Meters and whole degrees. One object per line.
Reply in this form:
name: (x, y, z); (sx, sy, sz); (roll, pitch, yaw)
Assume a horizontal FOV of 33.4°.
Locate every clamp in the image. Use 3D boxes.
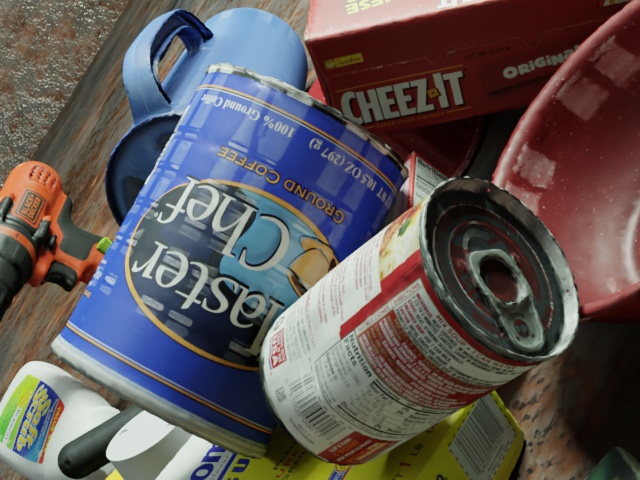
clamp: (-0.092, 0.104, 0.687); (0.172, 0.039, 0.120); (-38, -3, 42)

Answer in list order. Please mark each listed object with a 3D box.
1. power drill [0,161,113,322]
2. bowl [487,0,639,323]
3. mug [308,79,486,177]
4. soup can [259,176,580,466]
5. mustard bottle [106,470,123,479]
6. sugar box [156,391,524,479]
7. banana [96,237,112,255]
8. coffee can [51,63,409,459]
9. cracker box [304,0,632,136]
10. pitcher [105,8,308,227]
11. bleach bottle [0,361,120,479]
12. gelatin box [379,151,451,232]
power drill: (-0.187, 0.038, 0.840); (0.057, 0.187, 0.184); (-42, 24, 32)
bowl: (0.135, -0.027, 0.406); (0.162, 0.055, 0.162); (-46, 24, 27)
mug: (0.044, -0.079, 0.643); (0.117, 0.081, 0.093); (-61, 21, -9)
soup can: (0.032, 0.033, 0.380); (0.102, 0.068, 0.068); (-41, 26, 42)
mustard bottle: (-0.080, 0.176, 0.589); (0.096, 0.058, 0.192); (-46, 19, -12)
sugar box: (-0.003, 0.106, 0.475); (0.177, 0.048, 0.093); (-9, 32, 48)
banana: (-0.094, 0.047, 0.769); (0.198, 0.069, 0.037); (16, 71, 46)
coffee can: (-0.038, 0.010, 0.467); (0.140, 0.102, 0.103); (-62, 21, -7)
cracker box: (0.085, -0.149, 0.573); (0.164, 0.072, 0.213); (-11, 39, 14)
pitcher: (-0.080, -0.103, 0.854); (0.242, 0.145, 0.149); (-79, 10, -55)
bleach bottle: (-0.213, 0.160, 0.902); (0.251, 0.068, 0.102); (-7, 53, 61)
gelatin box: (0.060, 0.012, 0.492); (0.030, 0.073, 0.089); (-42, 26, 35)
